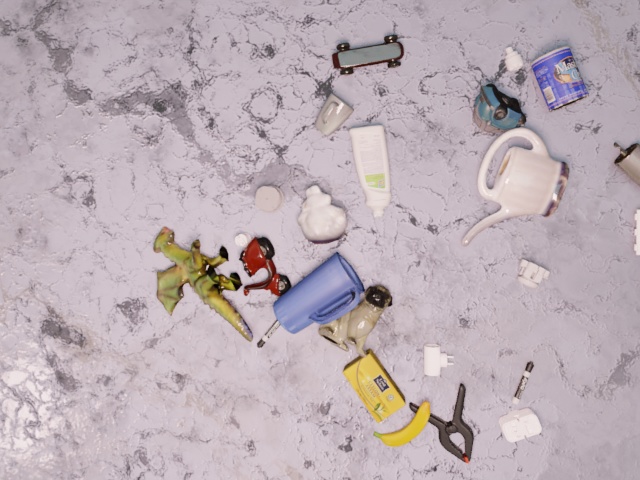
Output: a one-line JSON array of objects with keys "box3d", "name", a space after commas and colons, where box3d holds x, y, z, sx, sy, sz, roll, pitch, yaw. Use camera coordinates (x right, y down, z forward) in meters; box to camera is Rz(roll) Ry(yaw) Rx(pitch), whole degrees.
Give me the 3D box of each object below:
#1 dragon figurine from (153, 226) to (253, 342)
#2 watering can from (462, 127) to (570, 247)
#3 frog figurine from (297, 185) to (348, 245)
[{"box3d": [-0.366, 0.140, 1.495, 0.240, 0.123, 0.412, -26, 84, 24], "name": "dragon figurine"}, {"box3d": [0.522, -0.120, 1.370, 0.225, 0.104, 0.346, 19, 96, 6], "name": "watering can"}, {"box3d": [0.004, -0.072, 1.427, 0.137, 0.124, 0.158, -5, 101, 26], "name": "frog figurine"}]
